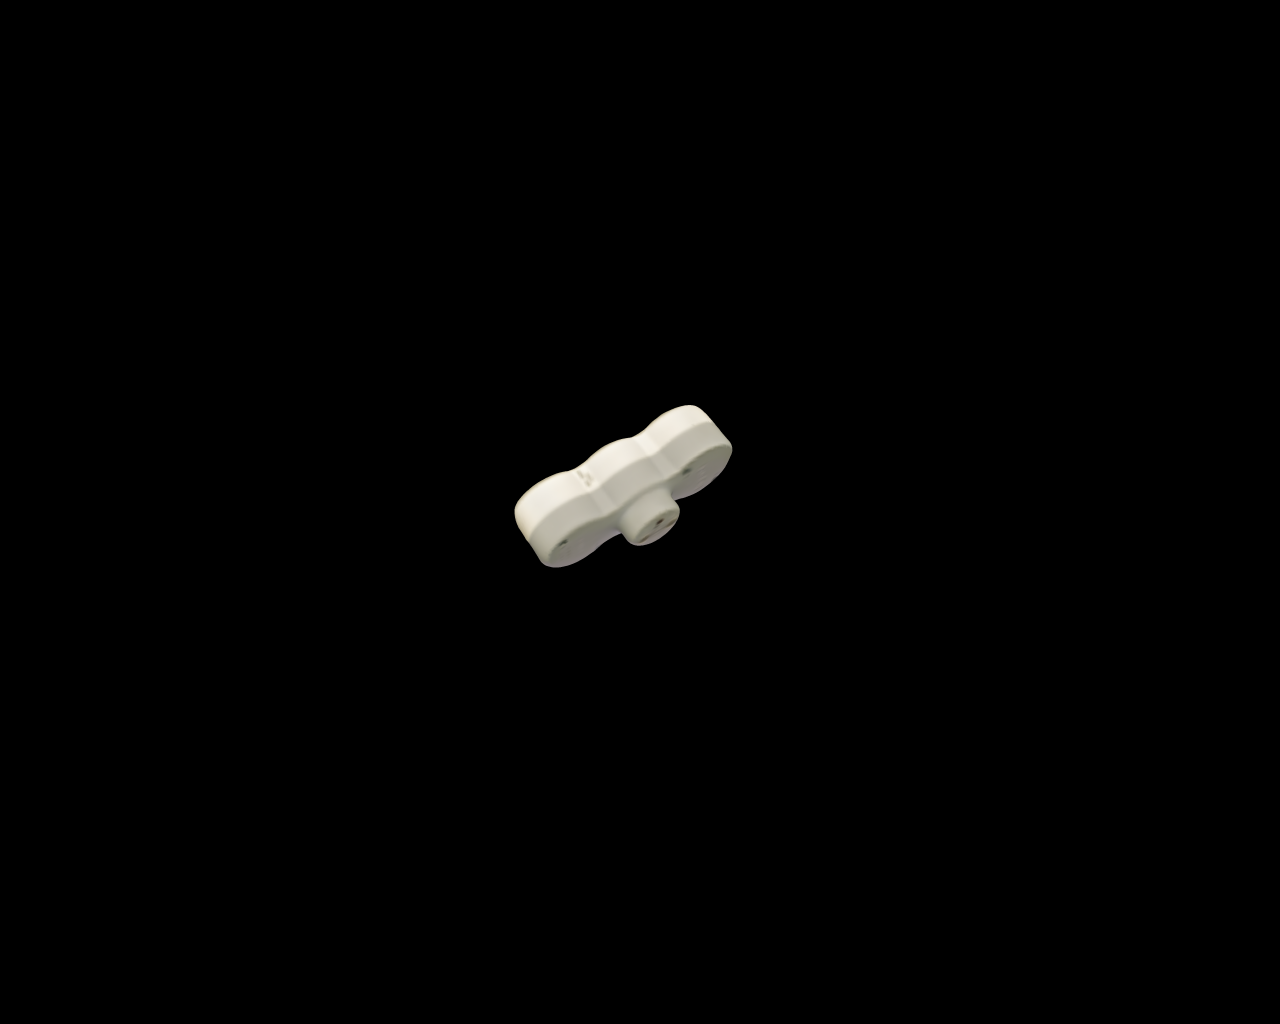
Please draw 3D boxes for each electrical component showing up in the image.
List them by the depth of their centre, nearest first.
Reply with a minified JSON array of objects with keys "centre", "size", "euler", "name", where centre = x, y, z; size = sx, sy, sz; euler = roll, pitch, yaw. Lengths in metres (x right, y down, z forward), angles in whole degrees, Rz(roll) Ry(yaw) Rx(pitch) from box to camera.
[{"centre":[0.001,-0.003,0.650],"size":[0.138,0.074,0.052],"euler":[-30,-23,-14],"name":"electrical component"}]
